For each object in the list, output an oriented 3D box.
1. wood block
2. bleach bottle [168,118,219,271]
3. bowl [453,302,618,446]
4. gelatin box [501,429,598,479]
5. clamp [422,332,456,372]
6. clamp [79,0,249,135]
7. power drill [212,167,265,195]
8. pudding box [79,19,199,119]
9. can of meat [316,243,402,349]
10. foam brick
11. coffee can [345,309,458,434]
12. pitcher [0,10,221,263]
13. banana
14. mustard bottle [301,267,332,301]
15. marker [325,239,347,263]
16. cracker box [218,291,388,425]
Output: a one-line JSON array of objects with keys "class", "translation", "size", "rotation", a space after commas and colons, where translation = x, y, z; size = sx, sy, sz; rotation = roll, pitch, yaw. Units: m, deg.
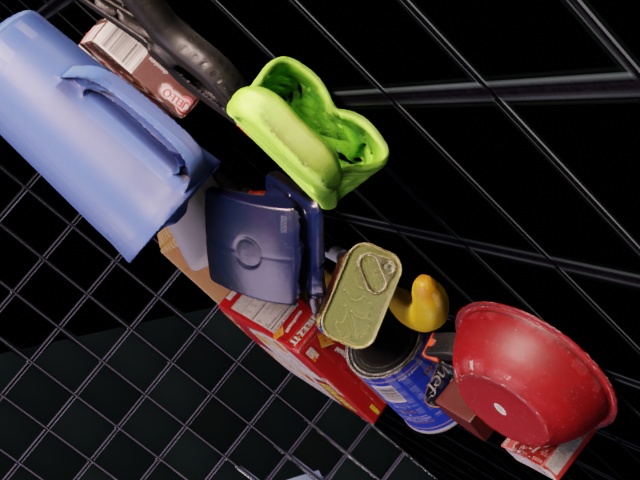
[{"class": "wood block", "translation": [-0.146, 0.020, 1.568], "size": [0.206, 0.091, 0.090], "rotation": [49, -164, -47]}, {"class": "bleach bottle", "translation": [-0.168, -0.094, 1.148], "size": [0.251, 0.068, 0.102], "rotation": [61, -170, -11]}, {"class": "bowl", "translation": [0.172, 0.128, 0.923], "size": [0.162, 0.055, 0.162], "rotation": [33, 155, 18]}, {"class": "gelatin box", "translation": [0.233, 0.198, 1.084], "size": [0.030, 0.073, 0.089], "rotation": [43, 171, -15]}, {"class": "clamp", "translation": [0.181, 0.132, 1.043], "size": [0.172, 0.039, 0.120], "rotation": [16, 153, 47]}, {"class": "clamp", "translation": [-0.126, -0.163, 0.864], "size": [0.209, 0.036, 0.165], "rotation": [43, 170, -28]}, {"class": "power drill", "translation": [-0.127, -0.063, 1.292], "size": [0.187, 0.057, 0.184], "rotation": [36, 167, 1]}, {"class": "pudding box", "translation": [-0.173, -0.165, 1.027], "size": [0.113, 0.039, 0.090], "rotation": [43, 171, -20]}, {"class": "can of meat", "translation": [0.036, 0.056, 1.083], "size": [0.057, 0.102, 0.084], "rotation": [23, 175, -5]}, {"class": "foam brick", "translation": [0.174, 0.167, 1.151], "size": [0.053, 0.078, 0.051], "rotation": [30, 166, 43]}, {"class": "coffee can", "translation": [0.108, 0.150, 1.249], "size": [0.103, 0.102, 0.140], "rotation": [29, 166, 48]}, {"class": "pitcher", "translation": [-0.219, -0.107, 1.020], "size": [0.243, 0.149, 0.145], "rotation": [42, -167, -6]}, {"class": "banana", "translation": [0.098, 0.065, 1.085], "size": [0.069, 0.037, 0.198], "rotation": [38, 171, -7]}, {"class": "mustard bottle", "translation": [0.047, 0.100, 1.381], "size": [0.192, 0.058, 0.096], "rotation": [36, 168, 19]}, {"class": "marker", "translation": [-0.008, 0.002, 1.248], "size": [0.121, 0.020, 0.020], "rotation": [28, 165, 51]}, {"class": "cracker box", "translation": [-0.014, 0.134, 1.380], "size": [0.164, 0.072, 0.214], "rotation": [46, 166, -32]}]
